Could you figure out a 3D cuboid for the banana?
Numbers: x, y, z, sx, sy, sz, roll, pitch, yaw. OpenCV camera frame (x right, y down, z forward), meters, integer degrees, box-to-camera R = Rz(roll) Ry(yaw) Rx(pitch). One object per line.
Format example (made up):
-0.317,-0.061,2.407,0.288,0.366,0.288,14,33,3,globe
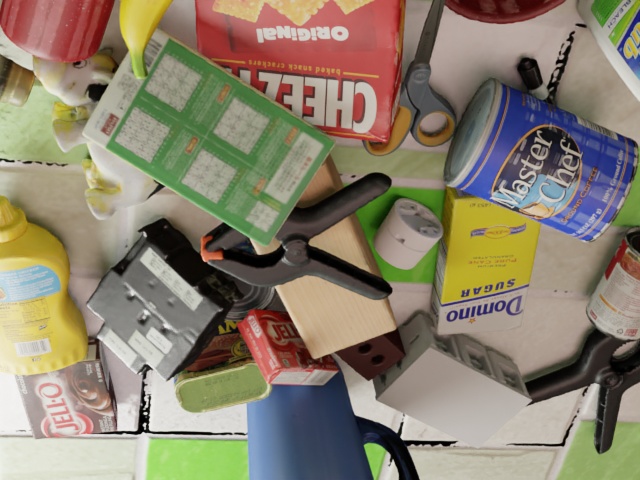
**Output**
-0.088,-0.200,0.784,0.198,0.037,0.069,-33,108,31,banana

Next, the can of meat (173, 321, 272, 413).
-0.100,0.124,1.083,0.102,0.084,0.057,-14,127,2,can of meat

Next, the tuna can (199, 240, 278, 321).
-0.083,0.039,1.053,0.086,0.034,0.086,-4,127,-6,tuna can

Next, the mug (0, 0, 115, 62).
-0.211,-0.199,0.829,0.117,0.093,0.082,32,126,7,mug

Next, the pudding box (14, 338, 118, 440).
-0.263,0.156,1.111,0.090,0.039,0.113,-6,128,-4,pudding box

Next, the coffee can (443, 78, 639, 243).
0.195,-0.070,0.951,0.140,0.102,0.103,22,122,-7,coffee can

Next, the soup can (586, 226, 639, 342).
0.325,0.046,1.100,0.068,0.068,0.102,9,125,-15,soup can

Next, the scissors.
0.100,-0.139,0.927,0.096,0.016,0.202,6,143,-23,scissors

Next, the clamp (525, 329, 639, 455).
0.309,0.147,1.193,0.164,0.036,0.210,19,120,-20,clamp

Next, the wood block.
-0.007,0.001,1.002,0.091,0.090,0.206,-21,126,7,wood block

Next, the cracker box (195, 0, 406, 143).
-0.014,-0.190,0.842,0.164,0.072,0.214,8,127,8,cracker box

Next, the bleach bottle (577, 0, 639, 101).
0.284,-0.149,0.830,0.068,0.251,0.103,27,118,-26,bleach bottle

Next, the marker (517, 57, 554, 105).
0.209,-0.120,0.988,0.020,0.020,0.121,-25,126,10,marker

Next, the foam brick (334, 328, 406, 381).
0.043,0.096,1.105,0.053,0.051,0.078,-36,123,17,foam brick

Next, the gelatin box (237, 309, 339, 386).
-0.031,0.106,1.060,0.089,0.073,0.030,11,132,-49,gelatin box

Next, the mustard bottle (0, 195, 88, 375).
-0.283,0.041,1.008,0.096,0.058,0.192,-7,128,-4,mustard bottle

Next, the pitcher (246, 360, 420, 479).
-0.002,0.222,1.072,0.149,0.243,0.145,31,117,-28,pitcher

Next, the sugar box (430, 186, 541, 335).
0.165,0.017,1.067,0.093,0.048,0.176,-4,126,-6,sugar box

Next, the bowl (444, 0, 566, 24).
0.149,-0.258,0.851,0.162,0.055,0.162,-4,127,-6,bowl

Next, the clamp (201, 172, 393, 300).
-0.014,0.011,0.923,0.171,0.039,0.120,-10,112,4,clamp
